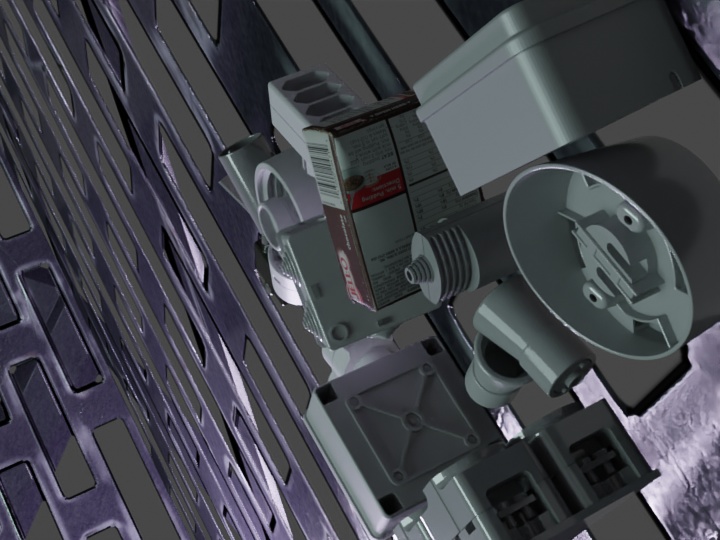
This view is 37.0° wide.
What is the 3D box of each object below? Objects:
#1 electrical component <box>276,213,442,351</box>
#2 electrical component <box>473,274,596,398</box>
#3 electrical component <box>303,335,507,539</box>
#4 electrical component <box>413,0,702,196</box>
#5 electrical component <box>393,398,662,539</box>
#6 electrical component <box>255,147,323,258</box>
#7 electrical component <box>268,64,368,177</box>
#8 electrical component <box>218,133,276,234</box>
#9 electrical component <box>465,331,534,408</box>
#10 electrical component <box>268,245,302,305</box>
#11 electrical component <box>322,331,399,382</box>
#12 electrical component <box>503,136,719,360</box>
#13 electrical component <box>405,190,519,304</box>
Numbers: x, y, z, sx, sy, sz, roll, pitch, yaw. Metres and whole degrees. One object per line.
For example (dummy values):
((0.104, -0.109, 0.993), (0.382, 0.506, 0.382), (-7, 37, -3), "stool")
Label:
((0.000, 0.000, 0.735), (0.048, 0.100, 0.099), (-160, 49, -80), "electrical component")
((0.101, 0.039, 0.607), (0.065, 0.044, 0.044), (49, 154, 29), "electrical component")
((0.032, 0.118, 0.765), (0.108, 0.109, 0.056), (58, 155, 23), "electrical component")
((0.081, -0.082, 0.471), (0.057, 0.078, 0.113), (64, 160, -1), "electrical component")
((0.090, 0.148, 0.657), (0.060, 0.105, 0.186), (59, 159, 20), "electrical component")
((-0.046, -0.045, 0.854), (0.108, 0.060, 0.108), (51, 155, 36), "electrical component")
((-0.024, -0.091, 0.767), (0.083, 0.047, 0.075), (49, 154, 39), "electrical component")
((-0.088, -0.079, 0.944), (0.077, 0.044, 0.079), (62, 177, -17), "electrical component")
((0.087, 0.060, 0.665), (0.044, 0.044, 0.065), (59, 163, 19), "electrical component")
((-0.051, -0.002, 0.923), (0.055, 0.055, 0.047), (57, 161, 26), "electrical component")
((0.009, 0.076, 0.858), (0.073, 0.052, 0.138), (47, 152, 42), "electrical component")
((0.118, -0.009, 0.475), (0.099, 0.064, 0.099), (52, 155, 36), "electrical component")
((0.061, -0.012, 0.590), (0.043, 0.081, 0.043), (51, 155, 36), "electrical component")
